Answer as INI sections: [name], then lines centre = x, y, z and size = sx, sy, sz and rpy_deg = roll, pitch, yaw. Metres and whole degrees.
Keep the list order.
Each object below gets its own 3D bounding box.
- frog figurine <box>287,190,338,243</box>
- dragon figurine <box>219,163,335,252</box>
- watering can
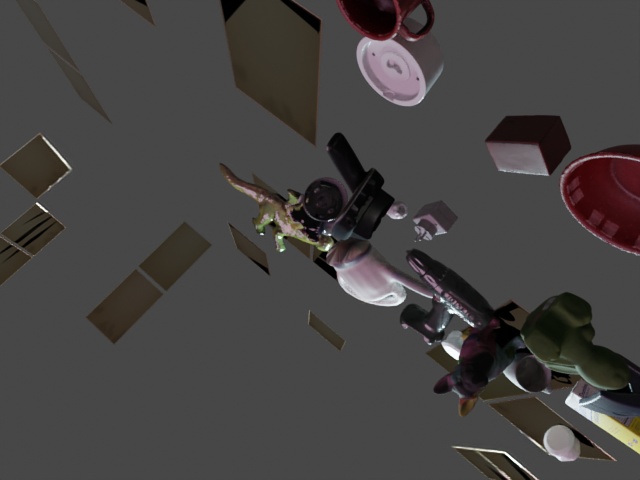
[frog figurine]
centre = 0.004, -0.066, 1.307
size = 0.138, 0.121, 0.160
rpy_deg = 27, -165, 19
[dragon figurine]
centre = -0.108, -0.097, 1.490
size = 0.406, 0.124, 0.240
rpy_deg = 46, 145, -17
[watering can]
centre = 0.150, 0.085, 1.316
size = 0.222, 0.106, 0.345
rpy_deg = 49, 149, -20
